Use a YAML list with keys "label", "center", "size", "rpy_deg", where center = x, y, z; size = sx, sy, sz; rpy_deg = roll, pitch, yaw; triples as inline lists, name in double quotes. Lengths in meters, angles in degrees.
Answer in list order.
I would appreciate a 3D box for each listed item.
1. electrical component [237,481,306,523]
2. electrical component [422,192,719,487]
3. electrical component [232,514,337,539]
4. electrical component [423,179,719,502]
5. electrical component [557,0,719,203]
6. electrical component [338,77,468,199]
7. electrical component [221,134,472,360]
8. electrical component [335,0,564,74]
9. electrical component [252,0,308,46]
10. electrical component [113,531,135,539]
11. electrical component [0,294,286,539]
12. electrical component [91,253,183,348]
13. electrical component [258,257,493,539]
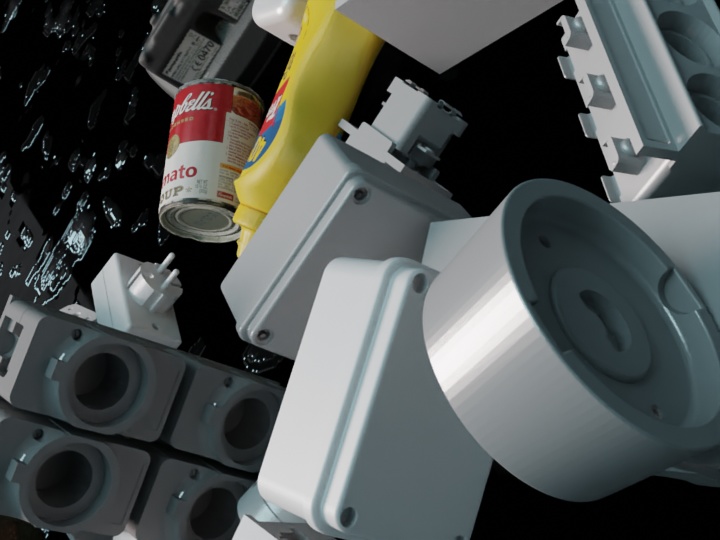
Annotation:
- label: "electrical component"
  center: [-0.032, 0.128, 0.596]
  size: [0.047, 0.055, 0.055]
  rpy_deg: [-51, 39, 13]
- label: "electrical component"
  center: [0.105, 0.032, 0.472]
  size: [0.186, 0.060, 0.105]
  rpy_deg: [-3, 69, 50]
- label: "electrical component"
  center: [0.008, 0.200, 0.463]
  size: [0.186, 0.060, 0.105]
  rpy_deg: [27, 93, 35]
- label: "electrical component"
  center: [0.071, 0.029, 0.378]
  size: [0.060, 0.108, 0.108]
  rpy_deg: [-44, 42, 36]
- label: "electrical component"
  center: [0.136, -0.084, 0.492]
  size: [0.063, 0.079, 0.121]
  rpy_deg: [120, 149, -46]
- label: "electrical component"
  center: [0.027, -0.077, 0.642]
  size: [0.063, 0.042, 0.081]
  rpy_deg: [-57, 38, 10]
- label: "electrical component"
  center: [0.000, 0.000, 0.579]
  size: [0.108, 0.109, 0.056]
  rpy_deg: [-55, 35, 15]
- label: "electrical component"
  center: [0.069, -0.186, 0.608]
  size: [0.150, 0.089, 0.061]
  rpy_deg: [-25, 53, 42]
- label: "electrical component"
  center: [-0.038, -0.214, 0.779]
  size: [0.054, 0.059, 0.095]
  rpy_deg: [2, 73, 51]
- label: "electrical component"
  center: [-0.127, 0.147, 0.700]
  size: [0.050, 0.056, 0.089]
  rpy_deg: [-20, 57, 44]
- label: "electrical component"
  center: [-0.123, 0.097, 0.612]
  size: [0.060, 0.186, 0.105]
  rpy_deg: [15, 83, 53]
- label: "electrical component"
  center: [-0.160, 0.020, 0.815]
  size: [0.075, 0.047, 0.083]
  rpy_deg: [-48, 41, 23]
- label: "electrical component"
  center: [0.016, 0.057, 0.451]
  size: [0.057, 0.078, 0.113]
  rpy_deg: [6, 76, 55]
